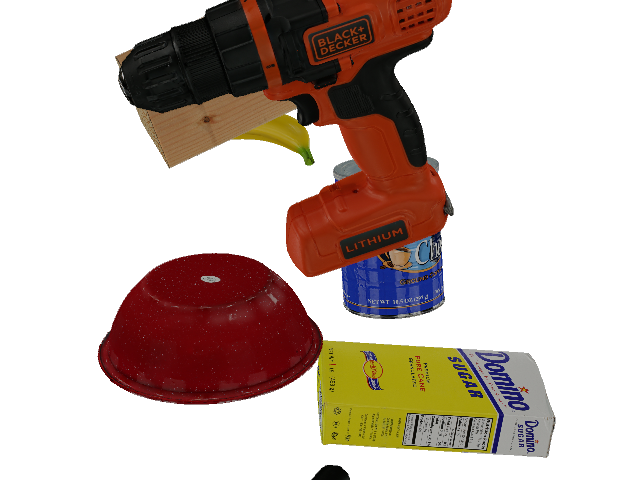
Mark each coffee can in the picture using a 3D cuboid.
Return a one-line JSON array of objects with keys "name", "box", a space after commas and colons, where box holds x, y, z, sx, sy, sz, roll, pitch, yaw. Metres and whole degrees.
[{"name": "coffee can", "box": [0.068, -0.006, 1.051, 0.103, 0.140, 0.103, -4, 16, 1]}]

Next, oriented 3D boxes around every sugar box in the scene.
[{"name": "sugar box", "box": [0.086, 0.122, 0.837, 0.176, 0.048, 0.093, 1, 27, -2]}]

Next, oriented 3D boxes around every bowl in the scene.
[{"name": "bowl", "box": [-0.079, 0.052, 0.759, 0.162, 0.055, 0.162, -1, 23, 0]}]

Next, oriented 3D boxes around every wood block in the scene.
[{"name": "wood block", "box": [-0.083, -0.169, 1.058, 0.206, 0.091, 0.090, -26, 48, -10]}]

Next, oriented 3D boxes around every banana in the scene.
[{"name": "banana", "box": [-0.095, -0.133, 1.299, 0.198, 0.037, 0.069, 7, 40, 15]}]

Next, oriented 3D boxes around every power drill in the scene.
[{"name": "power drill", "box": [-0.004, -0.064, 0.617, 0.184, 0.057, 0.187, -18, -45, -1]}]

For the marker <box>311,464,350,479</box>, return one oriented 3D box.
[{"name": "marker", "box": [-0.020, 0.131, 0.468, 0.020, 0.020, 0.120, 0, 17, 32]}]
